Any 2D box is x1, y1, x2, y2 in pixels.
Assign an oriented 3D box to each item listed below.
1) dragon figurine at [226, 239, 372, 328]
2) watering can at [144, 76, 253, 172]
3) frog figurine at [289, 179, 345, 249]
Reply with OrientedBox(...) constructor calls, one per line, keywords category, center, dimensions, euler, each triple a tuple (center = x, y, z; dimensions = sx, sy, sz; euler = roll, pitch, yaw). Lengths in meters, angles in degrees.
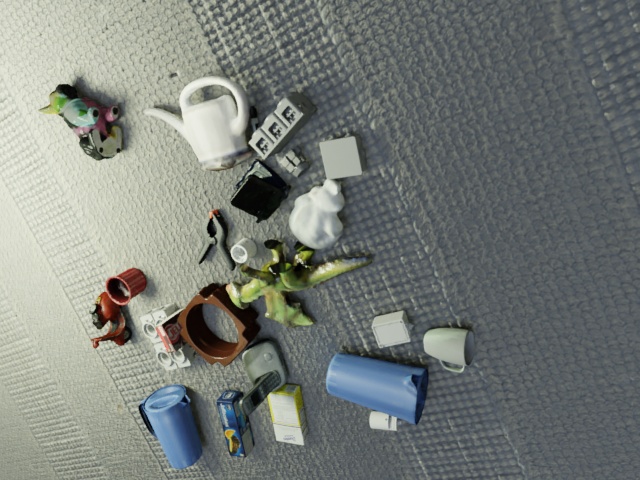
OrientedBox(category="dragon figurine", center=(-0.064, 0.129, 1.332), dimensions=(0.410, 0.125, 0.237), euler=(4, 128, 15))
OrientedBox(category="watering can", center=(-0.293, -0.275, 1.275), dimensions=(0.346, 0.105, 0.222), euler=(-6, 106, 38))
OrientedBox(category="frog figurine", center=(0.004, -0.061, 1.211), dimensions=(0.139, 0.124, 0.156), euler=(51, 133, 21))
